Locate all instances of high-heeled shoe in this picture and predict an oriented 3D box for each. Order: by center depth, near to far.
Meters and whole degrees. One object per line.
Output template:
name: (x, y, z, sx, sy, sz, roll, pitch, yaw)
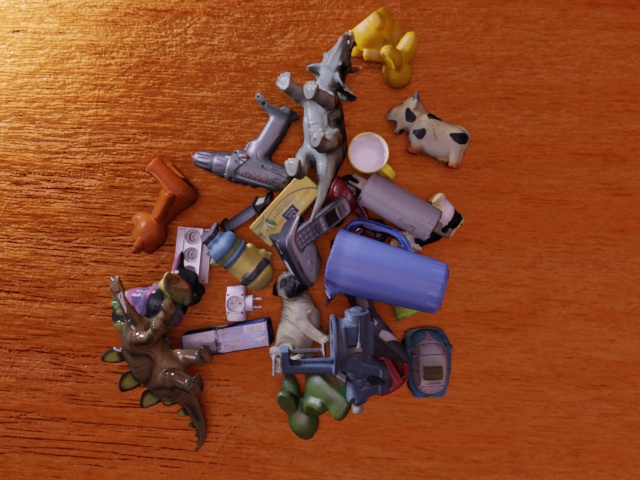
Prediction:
high-heeled shoe: (0.123, 0.149, 1.176, 0.249, 0.086, 0.145, 38, 62, 16)

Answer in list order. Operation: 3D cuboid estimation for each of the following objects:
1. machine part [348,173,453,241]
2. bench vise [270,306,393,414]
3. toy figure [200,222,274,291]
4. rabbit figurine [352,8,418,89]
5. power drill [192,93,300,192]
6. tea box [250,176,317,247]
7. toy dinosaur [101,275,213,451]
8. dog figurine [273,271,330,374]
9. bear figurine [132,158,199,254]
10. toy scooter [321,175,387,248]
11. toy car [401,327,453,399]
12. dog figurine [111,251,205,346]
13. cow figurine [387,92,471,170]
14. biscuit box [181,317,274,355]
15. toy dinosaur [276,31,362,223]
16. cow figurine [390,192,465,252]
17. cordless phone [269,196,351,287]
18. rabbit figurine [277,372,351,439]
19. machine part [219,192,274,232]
machine part: (0.168, -0.069, 1.136, 0.243, 0.079, 0.079, 31, 90, 4)
bench vise: (0.020, 0.244, 1.080, 0.241, 0.129, 0.223, -1, 111, -3)
toy figure: (-0.184, 0.043, 1.194, 0.180, 0.082, 0.089, 39, 46, -22)
rabbit figurine: (0.157, -0.418, 1.187, 0.122, 0.162, 0.173, -33, 106, -11)
power drill: (-0.152, -0.222, 1.218, 0.232, 0.086, 0.207, 24, 86, 1)
tea box: (-0.073, -0.066, 1.204, 0.068, 0.098, 0.169, 44, 89, 2)
toy dinosaur: (-0.329, 0.277, 1.139, 0.199, 0.105, 0.470, -16, 111, 24)
dog figurine: (-0.071, 0.182, 1.207, 0.172, 0.121, 0.190, -34, 76, -8)
bear figurine: (-0.369, -0.067, 1.209, 0.132, 0.120, 0.196, 44, 96, 6)
toy scooter: (0.059, -0.048, 1.211, 0.135, 0.075, 0.184, -33, 92, 3)
toy car: (0.238, 0.276, 1.184, 0.109, 0.103, 0.161, -1, 87, 3)
dog figurine: (-0.349, 0.118, 1.158, 0.192, 0.108, 0.219, 21, 125, 0)
cow figurine: (0.241, -0.247, 1.201, 0.195, 0.085, 0.127, 23, 96, 5)
biscuit box: (-0.208, 0.222, 1.221, 0.203, 0.063, 0.059, -9, 88, 2)
toy dinosaur: (0.011, -0.236, 1.157, 0.131, 0.192, 0.404, 1, 91, 38)
cow figurine: (0.239, -0.022, 1.208, 0.167, 0.068, 0.098, -43, 93, 2)
cordless phone: (-0.002, -0.003, 1.155, 0.184, 0.089, 0.146, -35, 126, -13)
rabbit figurine: (-0.021, 0.365, 1.187, 0.159, 0.121, 0.170, 32, 105, -3)
machine part: (-0.164, -0.061, 1.223, 0.139, 0.084, 0.039, -33, 111, 10)
